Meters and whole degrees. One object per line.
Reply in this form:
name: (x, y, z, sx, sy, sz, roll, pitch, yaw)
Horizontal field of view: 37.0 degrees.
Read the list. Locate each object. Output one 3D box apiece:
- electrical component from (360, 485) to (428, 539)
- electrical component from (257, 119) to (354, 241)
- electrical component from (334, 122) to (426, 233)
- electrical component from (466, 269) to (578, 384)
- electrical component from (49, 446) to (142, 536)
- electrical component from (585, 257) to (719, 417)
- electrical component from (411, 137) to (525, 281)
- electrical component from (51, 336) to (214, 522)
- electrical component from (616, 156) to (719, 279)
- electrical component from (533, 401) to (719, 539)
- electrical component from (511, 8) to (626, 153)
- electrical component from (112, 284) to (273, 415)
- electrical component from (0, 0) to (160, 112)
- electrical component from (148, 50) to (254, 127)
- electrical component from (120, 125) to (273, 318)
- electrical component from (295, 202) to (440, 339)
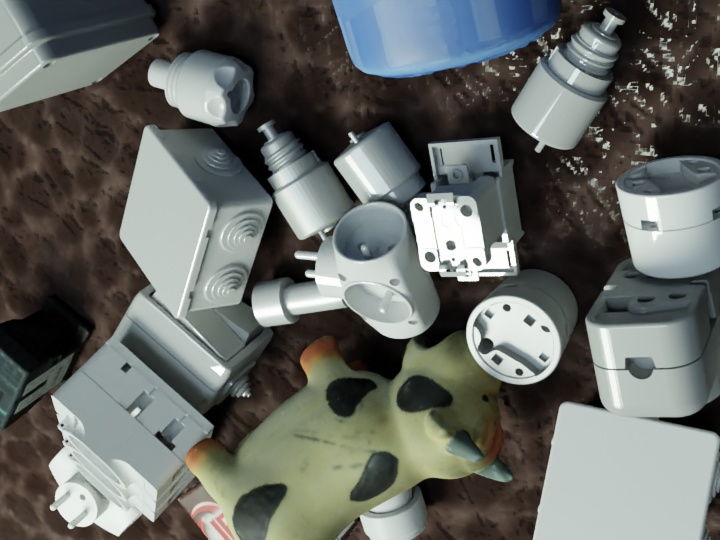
electrical component: (0.018, 0.148, 0.713, 0.045, 0.045, 0.055, -6, 110, 30)
electrical component: (-0.036, -0.055, 0.651, 0.040, 0.040, 0.078, -28, 98, 34)
electrical component: (0.019, -0.049, 0.625, 0.040, 0.040, 0.078, -32, 98, 35)
electrical component: (0.095, 0.031, 0.617, 0.055, 0.047, 0.055, 11, 117, 23)
electrical component: (-0.205, 0.169, 0.819, 0.077, 0.079, 0.044, 45, 117, 3)
electrical component: (0.157, 0.035, 0.558, 0.054, 0.095, 0.059, -4, 110, 29)
electrical component: (0.060, -0.030, 0.598, 0.042, 0.064, 0.081, -2, 111, 27)
electrical component: (-0.158, 0.117, 0.738, 0.089, 0.061, 0.150, 41, 157, 5)
electrical component: (0.163, -0.027, 0.552, 0.055, 0.055, 0.047, -2, 115, 28)
electrical component: (0.153, 0.127, 0.611, 0.100, 0.048, 0.099, 10, 83, 23)
electrical component: (0.110, -0.098, 0.554, 0.040, 0.040, 0.078, 36, 124, 9)
electrical component: (-0.106, 0.047, 0.721, 0.096, 0.062, 0.061, 40, 125, 6)
electrical component: (-0.185, -0.143, 0.644, 0.078, 0.113, 0.057, -26, 96, 34)
electrical component: (-0.099, -0.113, 0.655, 0.062, 0.043, 0.043, 19, 120, 21)
electrical component: (-0.103, -0.032, 0.673, 0.099, 0.048, 0.099, 49, 132, 35)
electrical component: (0.000, 0.000, 0.627, 0.079, 0.044, 0.077, 5, 146, 25)
